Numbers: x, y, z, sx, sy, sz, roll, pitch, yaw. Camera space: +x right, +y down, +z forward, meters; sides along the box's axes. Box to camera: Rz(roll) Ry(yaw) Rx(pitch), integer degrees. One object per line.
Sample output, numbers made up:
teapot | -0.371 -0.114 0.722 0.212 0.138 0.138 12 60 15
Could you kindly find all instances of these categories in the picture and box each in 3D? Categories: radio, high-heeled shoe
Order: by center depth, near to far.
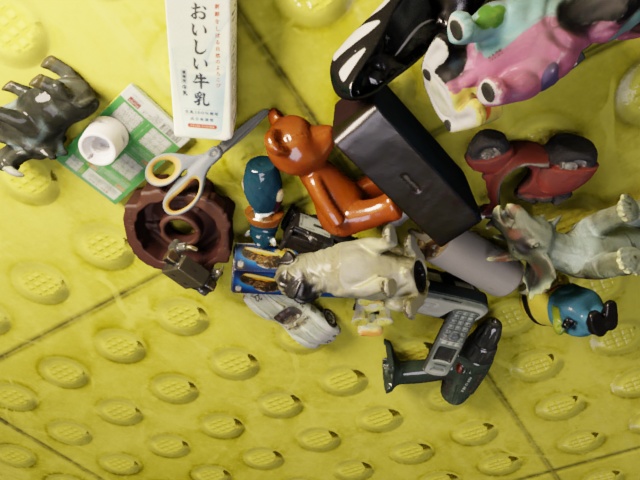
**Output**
high-heeled shoe | 0.120 -0.245 0.603 0.249 0.145 0.086 -27 124 22
radio | 0.116 -0.108 0.720 0.073 0.131 0.229 -35 120 25

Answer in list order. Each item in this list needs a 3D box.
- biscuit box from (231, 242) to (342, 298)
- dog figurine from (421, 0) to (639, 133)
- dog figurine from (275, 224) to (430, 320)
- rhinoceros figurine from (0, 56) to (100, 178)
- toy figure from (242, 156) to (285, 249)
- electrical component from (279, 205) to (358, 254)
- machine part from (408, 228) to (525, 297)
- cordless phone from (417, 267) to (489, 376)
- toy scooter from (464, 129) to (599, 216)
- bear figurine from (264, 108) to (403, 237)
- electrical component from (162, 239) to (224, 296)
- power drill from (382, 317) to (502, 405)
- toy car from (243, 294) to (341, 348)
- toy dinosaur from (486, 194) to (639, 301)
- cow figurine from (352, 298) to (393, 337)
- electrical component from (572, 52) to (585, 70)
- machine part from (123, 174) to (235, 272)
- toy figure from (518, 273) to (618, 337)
biscuit box | -0.042 0.051 0.877 0.203 0.059 0.062 4 135 -10
dog figurine | 0.239 -0.213 0.582 0.219 0.191 0.108 -25 87 -8
dog figurine | 0.049 0.057 0.800 0.191 0.121 0.172 -10 145 34
rhinoceros figurine | -0.383 -0.161 0.729 0.190 0.073 0.112 -30 133 20
toy figure | -0.084 -0.052 0.813 0.058 0.064 0.154 -26 140 -27
electrical component | -0.002 -0.003 0.843 0.119 0.075 0.047 19 126 -18
machine part | 0.239 0.027 0.847 0.243 0.079 0.079 26 124 -26
cordless phone | 0.188 0.146 0.919 0.147 0.089 0.184 13 112 -9
toy scooter | 0.293 -0.087 0.771 0.184 0.075 0.135 5 128 1
bear figurine | 0.014 -0.103 0.739 0.132 0.120 0.195 -24 119 14
electrical component | -0.198 0.045 0.835 0.102 0.045 0.078 38 151 -22
power drill | 0.223 0.227 1.023 0.207 0.086 0.231 -4 131 -5
toy car | -0.047 0.130 0.957 0.073 0.056 0.201 -36 119 26
toy dinosaur | 0.438 0.006 0.808 0.405 0.131 0.192 -3 166 -25
cow figurine | 0.090 0.099 0.918 0.068 0.098 0.167 4 146 -1
electrical component | 0.260 -0.249 0.654 0.115 0.058 0.134 -36 120 28
machine part | -0.216 -0.023 0.841 0.179 0.056 0.179 1 129 1
toy figure | 0.389 0.109 0.861 0.082 0.180 0.089 2 101 -18
